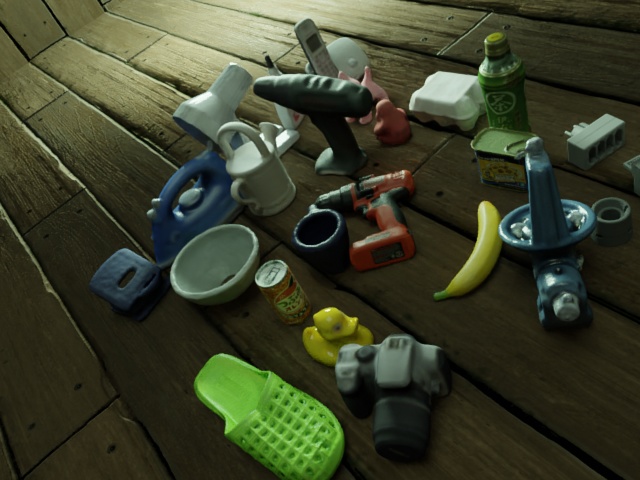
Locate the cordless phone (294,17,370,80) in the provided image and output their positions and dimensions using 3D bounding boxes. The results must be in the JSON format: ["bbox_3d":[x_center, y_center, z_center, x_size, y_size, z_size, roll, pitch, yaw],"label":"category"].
[{"bbox_3d":[0.023,-0.432,1.299,0.093,0.185,0.148,26,64,42],"label":"cordless phone"}]

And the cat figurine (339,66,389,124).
[{"bbox_3d":[0.078,-0.309,1.201,0.067,0.118,0.128,17,58,38],"label":"cat figurine"}]

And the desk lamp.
[{"bbox_3d":[-0.176,-0.243,1.195,0.117,0.214,0.203,25,63,42],"label":"desk lamp"}]

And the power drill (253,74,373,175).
[{"bbox_3d":[0.002,-0.223,1.087,0.228,0.209,0.076,4,51,30],"label":"power drill"}]

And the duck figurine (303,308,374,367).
[{"bbox_3d":[0.018,0.131,0.822,0.104,0.086,0.077,-3,47,25],"label":"duck figurine"}]

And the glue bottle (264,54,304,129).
[{"bbox_3d":[-0.085,-0.332,1.265,0.037,0.174,0.078,-2,48,26],"label":"glue bottle"}]

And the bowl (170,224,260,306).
[{"bbox_3d":[-0.172,0.055,1.003,0.167,0.075,0.167,-14,44,14],"label":"bowl"}]

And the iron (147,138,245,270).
[{"bbox_3d":[-0.258,-0.075,1.125,0.118,0.142,0.259,20,60,40],"label":"iron"}]

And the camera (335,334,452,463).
[{"bbox_3d":[0.085,0.195,0.713,0.142,0.101,0.137,-7,46,21],"label":"camera"}]

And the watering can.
[{"bbox_3d":[-0.127,-0.151,1.093,0.100,0.195,0.173,-14,44,15],"label":"watering can"}]

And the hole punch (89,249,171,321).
[{"bbox_3d":[-0.348,0.080,1.057,0.100,0.091,0.109,11,55,35],"label":"hole punch"}]

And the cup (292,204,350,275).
[{"bbox_3d":[0.009,0.003,0.946,0.091,0.095,0.117,-23,42,5],"label":"cup"}]

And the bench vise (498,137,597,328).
[{"bbox_3d":[0.299,-0.009,0.715,0.121,0.220,0.207,-23,42,5],"label":"bench vise"}]

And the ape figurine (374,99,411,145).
[{"bbox_3d":[0.136,-0.235,1.117,0.078,0.092,0.076,-31,42,-3],"label":"ape figurine"}]

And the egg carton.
[{"bbox_3d":[0.253,-0.270,1.108,0.149,0.070,0.107,22,61,40],"label":"egg carton"}]
